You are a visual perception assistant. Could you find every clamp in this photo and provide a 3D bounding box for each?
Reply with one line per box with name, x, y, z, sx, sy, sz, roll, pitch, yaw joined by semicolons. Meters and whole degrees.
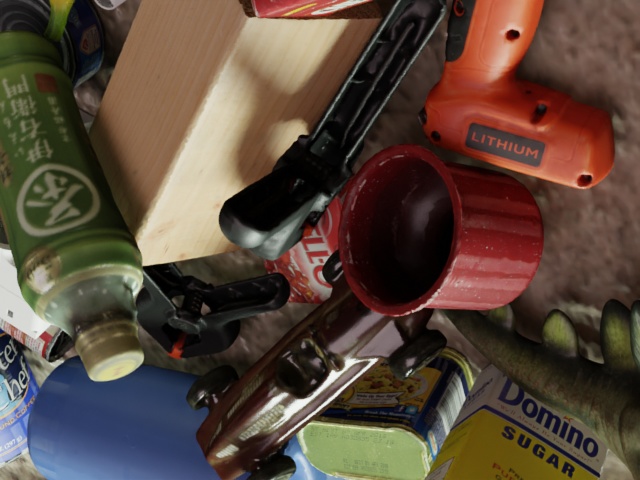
clamp;0.002;-0.046;0.585;0.036;0.164;0.210;38;169;4
clamp;-0.082;0.047;0.758;0.120;0.039;0.171;21;155;7

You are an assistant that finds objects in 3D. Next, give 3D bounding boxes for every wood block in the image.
wood block;-0.061;-0.084;0.626;0.091;0.090;0.206;61;139;26

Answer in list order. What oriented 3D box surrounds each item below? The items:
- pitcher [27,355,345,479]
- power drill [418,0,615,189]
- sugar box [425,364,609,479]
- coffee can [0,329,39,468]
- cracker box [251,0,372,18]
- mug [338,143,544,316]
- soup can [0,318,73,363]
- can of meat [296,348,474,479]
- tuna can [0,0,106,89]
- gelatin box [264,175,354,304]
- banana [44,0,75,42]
pitcher;-0.106;0.174;0.824;0.243;0.149;0.145;10;137;28
power drill;0.127;-0.122;0.532;0.185;0.057;0.188;20;127;22
sugar box;0.115;0.154;0.652;0.093;0.176;0.048;40;135;-2
coffee can;-0.305;0.116;0.920;0.103;0.102;0.140;2;123;29
cracker box;0.030;-0.222;0.465;0.164;0.071;0.214;-10;95;36
mug;0.063;-0.004;0.606;0.117;0.081;0.093;12;95;49
soup can;-0.235;0.042;0.851;0.102;0.068;0.069;35;132;5
can of meat;0.045;0.119;0.730;0.102;0.083;0.057;0;121;30
tuna can;-0.190;-0.138;0.720;0.086;0.033;0.086;16;128;20
gelatin box;-0.005;0.001;0.712;0.073;0.030;0.089;1;123;29
banana;-0.203;-0.220;0.656;0.069;0.037;0.198;-38;92;4
